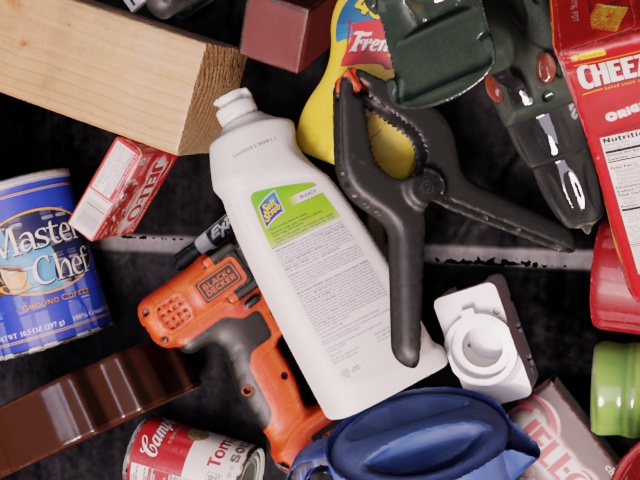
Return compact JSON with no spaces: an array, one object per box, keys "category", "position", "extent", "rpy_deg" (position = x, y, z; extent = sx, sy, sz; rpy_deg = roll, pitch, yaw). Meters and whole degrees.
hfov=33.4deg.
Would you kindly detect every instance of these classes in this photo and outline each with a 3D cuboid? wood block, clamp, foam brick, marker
[{"category":"wood block","position":[-0.176,-0.144,0.867],"extent":[0.206,0.090,0.090],"rpy_deg":[20,103,15]},{"category":"clamp","position":[0.082,-0.035,0.769],"extent":[0.164,0.036,0.210],"rpy_deg":[-26,89,-18]},{"category":"foam brick","position":[-0.021,-0.170,0.814],"extent":[0.053,0.078,0.051],"rpy_deg":[21,124,14]},{"category":"marker","position":[-0.076,-0.012,0.888],"extent":[0.121,0.020,0.020],"rpy_deg":[-38,85,18]},{"category":"clamp","position":[-0.057,-0.214,0.809],"extent":[0.172,0.120,0.039],"rpy_deg":[-31,105,16]}]

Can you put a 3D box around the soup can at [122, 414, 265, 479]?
[{"category":"soup can","position":[-0.105,0.193,0.898],"extent":[0.102,0.068,0.068],"rpy_deg":[13,101,16]}]

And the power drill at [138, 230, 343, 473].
[{"category":"power drill","position":[-0.022,0.074,0.844],"extent":[0.184,0.057,0.187],"rpy_deg":[-35,91,-8]}]

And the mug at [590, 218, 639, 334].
[{"category":"mug","position":[0.239,0.015,0.757],"extent":[0.082,0.093,0.117],"rpy_deg":[5,76,22]}]

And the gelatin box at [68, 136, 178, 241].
[{"category":"gelatin box","position":[-0.160,-0.045,0.884],"extent":[0.030,0.073,0.089],"rpy_deg":[36,105,11]}]

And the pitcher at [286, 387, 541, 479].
[{"category":"pitcher","position":[0.081,0.242,0.792],"extent":[0.149,0.144,0.243],"rpy_deg":[20,127,56]}]

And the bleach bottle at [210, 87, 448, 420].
[{"category":"bleach bottle","position":[-0.005,0.001,0.795],"extent":[0.102,0.068,0.251],"rpy_deg":[-25,86,-18]}]

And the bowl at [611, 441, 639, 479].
[{"category":"bowl","position":[0.276,0.168,0.715],"extent":[0.162,0.055,0.162],"rpy_deg":[9,121,15]}]

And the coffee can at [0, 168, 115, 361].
[{"category":"coffee can","position":[-0.243,0.020,0.903],"extent":[0.103,0.102,0.140],"rpy_deg":[-16,92,19]}]

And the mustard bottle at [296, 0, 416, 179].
[{"category":"mustard bottle","position":[0.052,-0.146,0.809],"extent":[0.096,0.058,0.192],"rpy_deg":[21,102,15]}]

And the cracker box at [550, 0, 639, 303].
[{"category":"cracker box","position":[0.197,-0.089,0.663],"extent":[0.072,0.164,0.213],"rpy_deg":[-13,133,19]}]

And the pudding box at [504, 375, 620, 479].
[{"category":"pudding box","position":[0.177,0.174,0.817],"extent":[0.090,0.039,0.113],"rpy_deg":[-40,84,17]}]
